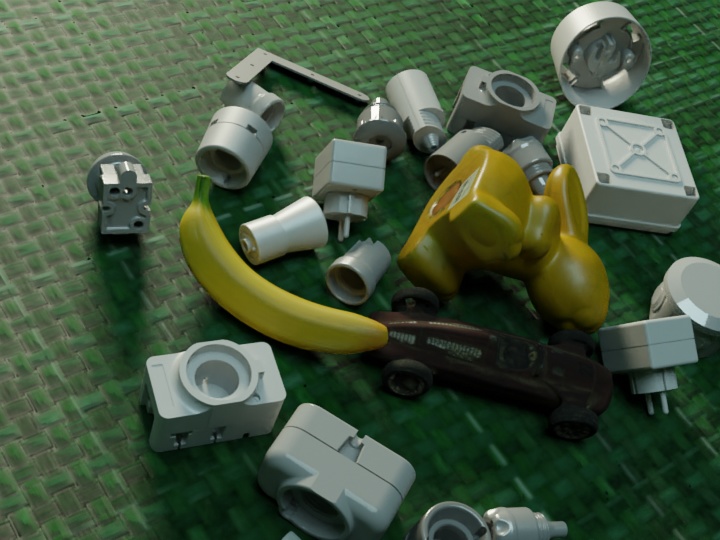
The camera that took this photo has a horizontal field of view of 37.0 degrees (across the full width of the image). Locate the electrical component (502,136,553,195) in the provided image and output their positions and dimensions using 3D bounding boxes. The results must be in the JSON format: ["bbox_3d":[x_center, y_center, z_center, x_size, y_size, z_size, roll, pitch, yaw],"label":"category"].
[{"bbox_3d":[0.160,-0.090,0.997,0.043,0.043,0.062,-12,59,-27],"label":"electrical component"}]

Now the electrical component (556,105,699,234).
[{"bbox_3d":[0.253,-0.096,1.026,0.109,0.056,0.108,7,51,-14],"label":"electrical component"}]

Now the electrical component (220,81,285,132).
[{"bbox_3d":[-0.096,-0.146,0.954,0.046,0.040,0.040,38,50,19],"label":"electrical component"}]

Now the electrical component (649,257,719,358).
[{"bbox_3d":[0.296,0.033,0.941,0.080,0.051,0.080,10,50,-12],"label":"electrical component"}]

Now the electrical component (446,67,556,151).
[{"bbox_3d":[0.137,-0.152,1.030,0.089,0.055,0.050,21,48,-2],"label":"electrical component"}]

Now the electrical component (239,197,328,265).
[{"bbox_3d":[-0.064,-0.029,0.870,0.065,0.044,0.044,-21,62,-27],"label":"electrical component"}]

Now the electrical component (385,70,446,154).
[{"bbox_3d":[0.056,-0.143,1.002,0.043,0.043,0.081,-4,54,-22],"label":"electrical component"}]

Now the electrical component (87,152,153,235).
[{"bbox_3d":[-0.187,-0.062,0.840,0.048,0.066,0.055,-3,34,-22],"label":"electrical component"}]

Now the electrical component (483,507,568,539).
[{"bbox_3d":[0.118,0.186,0.764,0.061,0.035,0.035,2,52,-21],"label":"electrical component"}]

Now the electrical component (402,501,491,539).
[{"bbox_3d":[0.058,0.190,0.731,0.055,0.047,0.055,10,50,-12],"label":"electrical component"}]

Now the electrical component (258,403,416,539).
[{"bbox_3d":[-0.019,0.145,0.735,0.095,0.053,0.059,31,49,6],"label":"electrical component"}]

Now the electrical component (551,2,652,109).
[{"bbox_3d":[0.246,-0.221,1.101,0.099,0.099,0.064,3,45,-17],"label":"electrical component"}]

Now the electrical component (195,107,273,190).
[{"bbox_3d":[-0.107,-0.101,0.904,0.055,0.055,0.047,22,52,-1],"label":"electrical component"}]

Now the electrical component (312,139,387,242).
[{"bbox_3d":[-0.011,-0.062,0.905,0.047,0.066,0.076,7,80,-14],"label":"electrical component"}]

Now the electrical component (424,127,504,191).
[{"bbox_3d":[0.098,-0.105,0.987,0.043,0.043,0.081,38,50,12],"label":"electrical component"}]

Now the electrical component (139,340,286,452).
[{"bbox_3d":[-0.103,0.086,0.751,0.089,0.055,0.050,-6,55,-24],"label":"electrical component"}]

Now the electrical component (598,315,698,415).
[{"bbox_3d":[0.237,0.080,0.878,0.047,0.066,0.076,-6,84,-23],"label":"electrical component"}]

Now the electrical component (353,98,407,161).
[{"bbox_3d":[0.018,-0.132,0.981,0.048,0.048,0.062,12,43,-10],"label":"electrical component"}]

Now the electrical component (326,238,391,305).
[{"bbox_3d":[0.000,0.000,0.870,0.040,0.040,0.046,33,44,8],"label":"electrical component"}]
